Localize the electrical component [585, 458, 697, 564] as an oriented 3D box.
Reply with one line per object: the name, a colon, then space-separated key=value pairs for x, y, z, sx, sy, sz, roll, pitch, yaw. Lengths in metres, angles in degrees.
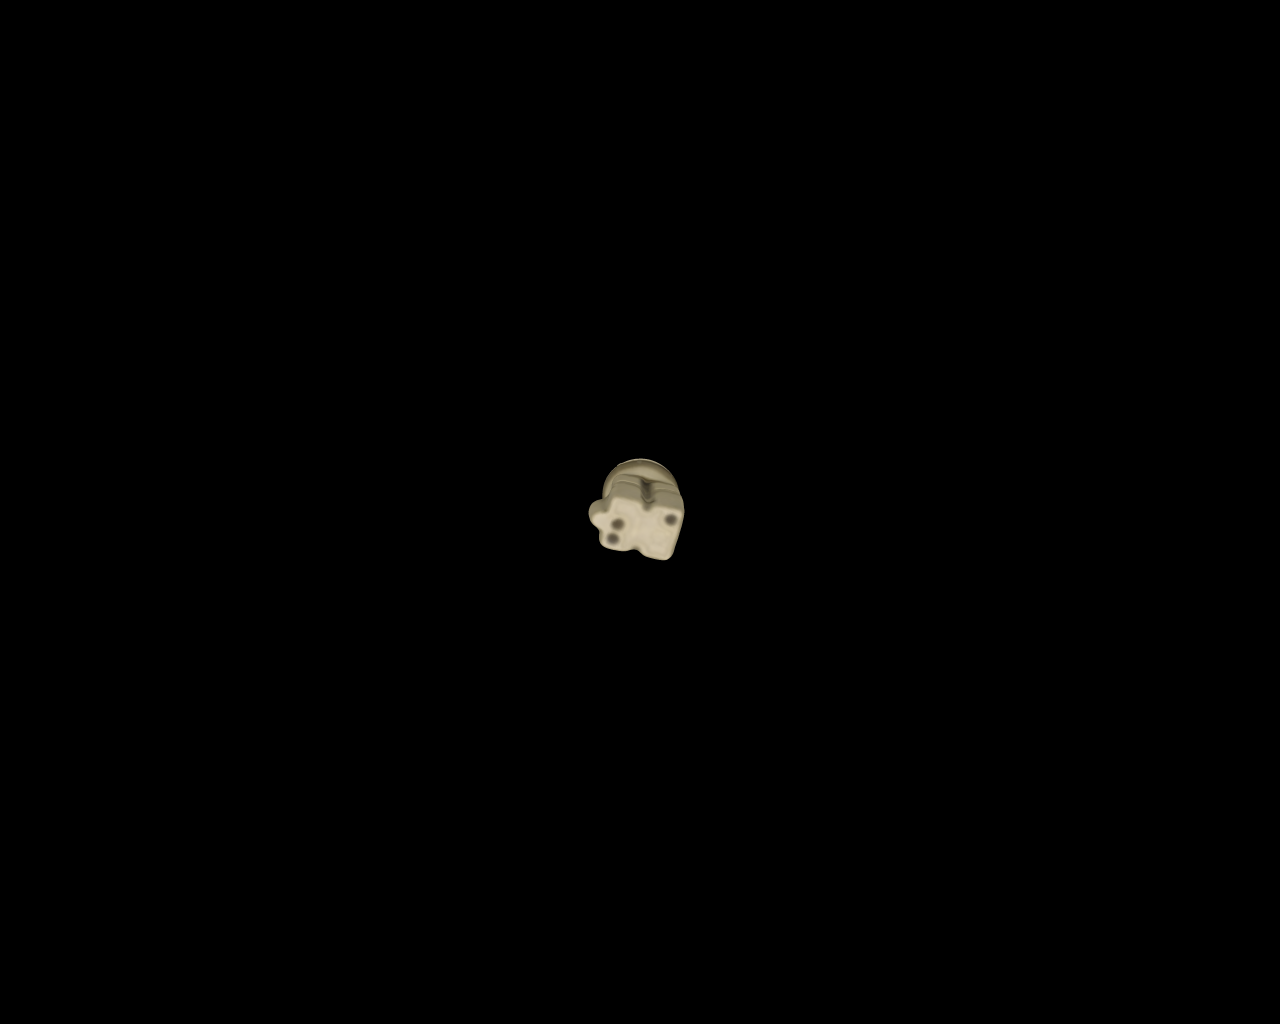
electrical component: x=0.001 y=-0.003 z=0.650 sx=0.066 sy=0.048 sz=0.055 roll=14 pitch=26 yaw=-7
